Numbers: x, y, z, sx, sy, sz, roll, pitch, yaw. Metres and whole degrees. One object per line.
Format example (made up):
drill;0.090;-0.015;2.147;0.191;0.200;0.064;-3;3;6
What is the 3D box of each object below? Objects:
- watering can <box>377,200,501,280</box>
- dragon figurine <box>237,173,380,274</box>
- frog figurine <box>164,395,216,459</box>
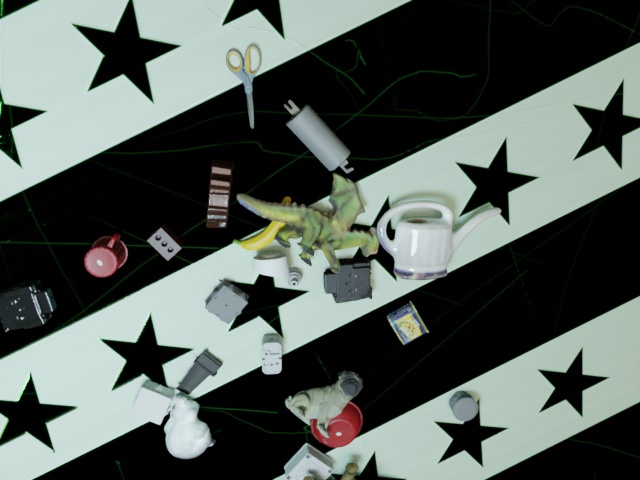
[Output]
watering can;0.324;0.002;1.411;0.348;0.222;0.105;0;15;-8
dragon figurine;0.004;-0.068;1.359;0.406;0.246;0.122;41;-18;-20
frog figurine;-0.373;0.521;1.438;0.137;0.157;0.124;6;25;32
